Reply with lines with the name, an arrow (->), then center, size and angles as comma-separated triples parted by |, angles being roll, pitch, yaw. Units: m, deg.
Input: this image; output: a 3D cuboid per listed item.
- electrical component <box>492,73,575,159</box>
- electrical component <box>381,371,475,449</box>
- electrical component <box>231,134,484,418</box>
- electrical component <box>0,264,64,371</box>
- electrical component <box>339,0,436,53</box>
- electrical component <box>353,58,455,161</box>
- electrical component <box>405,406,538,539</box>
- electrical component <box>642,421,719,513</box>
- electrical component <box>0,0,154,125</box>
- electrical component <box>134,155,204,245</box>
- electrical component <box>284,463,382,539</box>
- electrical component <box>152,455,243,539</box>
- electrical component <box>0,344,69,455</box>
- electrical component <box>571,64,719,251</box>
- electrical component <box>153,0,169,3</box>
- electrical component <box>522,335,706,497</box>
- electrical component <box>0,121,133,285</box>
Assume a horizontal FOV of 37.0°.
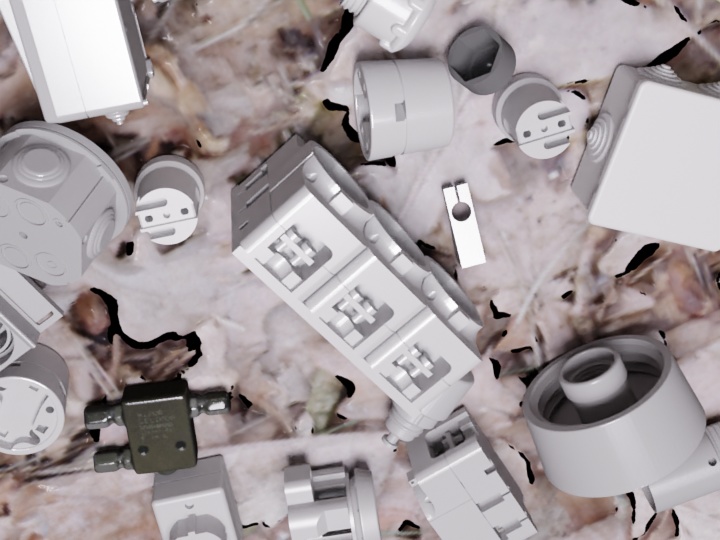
electrical component -> 0.100, -0.088, 0.617 | 0.040, 0.046, 0.040 | -3, 116, -6
electrical component -> 0.040, 0.084, 0.697 | 0.040, 0.040, 0.078 | 29, 109, -19
electrical component -> 0.000, 0.000, 0.623 | 0.062, 0.089, 0.150 | -40, 114, 12
electrical component -> -0.238, -0.001, 0.607 | 0.079, 0.063, 0.121 | -35, 115, 10
electrical component -> 0.008, -0.150, 0.576 | 0.062, 0.048, 0.048 | 29, 109, -12
electrical component -> 0.024, -0.091, 0.602 | 0.047, 0.055, 0.055 | -7, 117, -8
electrical component -> 0.071, 0.148, 0.726 | 0.056, 0.050, 0.089 | -31, 116, 8
electrical component -> 0.235, 0.134, 0.745 | 0.081, 0.043, 0.043 | -21, 117, 3
electrical component -> -0.146, -0.119, 0.561 | 0.061, 0.061, 0.096 | -11, 117, -2
electrical component -> -0.109, -0.039, 0.614 | 0.040, 0.046, 0.040 | -3, 116, -6
electrical component -> -0.017, 0.164, 0.720 | 0.057, 0.058, 0.078 | -8, 117, 0
electrical component -> -0.105, 0.173, 0.701 | 0.047, 0.076, 0.065 | -11, 117, -2
electrical component -> -0.206, 0.077, 0.658 | 0.055, 0.047, 0.055 | -3, 116, -6
electrical component -> 0.182, -0.067, 0.636 | 0.100, 0.048, 0.099 | 11, 114, -13
electrical component -> -0.083, -0.175, 0.522 | 0.061, 0.096, 0.061 | -21, 117, 2
electrical component -> 0.155, 0.084, 0.677 | 0.108, 0.108, 0.060 | -26, 110, 6
electrical component -> -0.167, -0.035, 0.574 | 0.080, 0.051, 0.080 | 14, 138, 13
